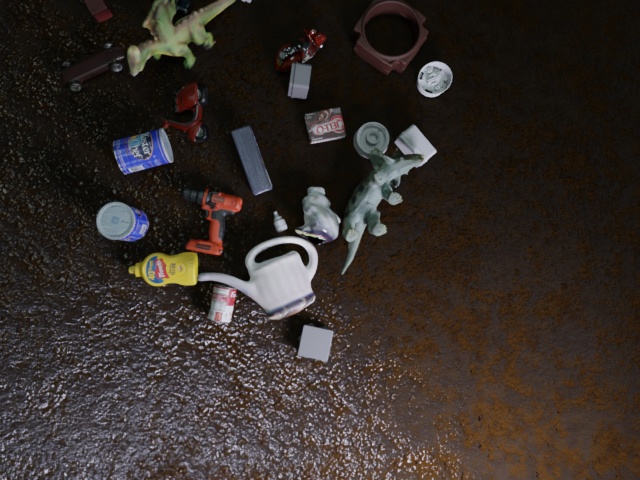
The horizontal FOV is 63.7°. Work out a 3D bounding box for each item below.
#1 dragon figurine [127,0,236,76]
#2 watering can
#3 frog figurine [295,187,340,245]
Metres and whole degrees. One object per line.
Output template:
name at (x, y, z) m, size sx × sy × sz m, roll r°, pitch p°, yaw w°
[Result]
dragon figurine at (-0.399, -0.621, 1.473) m, size 0.122 × 0.241 × 0.411 m, roll 39°, pitch 86°, yaw 4°
watering can at (-0.154, 0.123, 1.468) m, size 0.350 × 0.103 × 0.225 m, roll -22°, pitch 86°, yaw -19°
frog figurine at (0.005, -0.076, 1.506) m, size 0.136 × 0.122 × 0.161 m, roll 26°, pitch 73°, yaw -34°
